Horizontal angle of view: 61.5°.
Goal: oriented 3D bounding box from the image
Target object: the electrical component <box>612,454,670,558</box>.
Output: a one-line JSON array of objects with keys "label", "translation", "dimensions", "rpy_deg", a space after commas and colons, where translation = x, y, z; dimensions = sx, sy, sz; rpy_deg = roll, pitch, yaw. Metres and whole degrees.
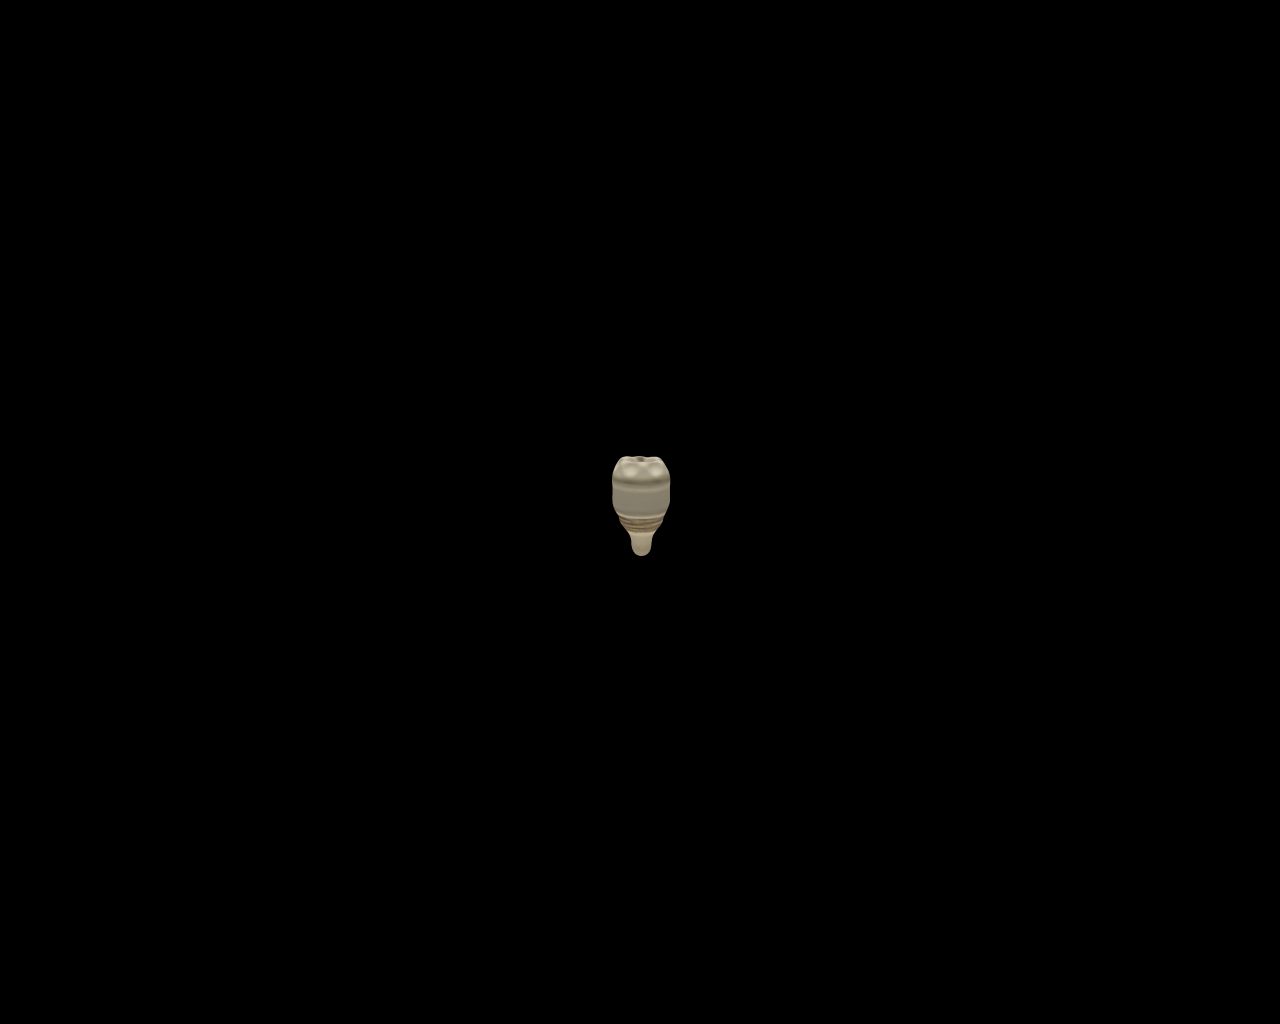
[{"label": "electrical component", "translation": [0.001, -0.003, 0.650], "dimensions": [0.035, 0.061, 0.035], "rpy_deg": [0, 15, 0]}]
